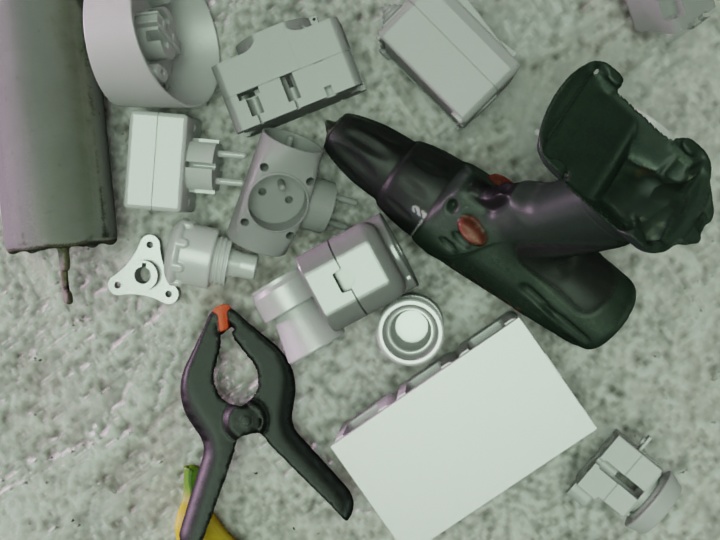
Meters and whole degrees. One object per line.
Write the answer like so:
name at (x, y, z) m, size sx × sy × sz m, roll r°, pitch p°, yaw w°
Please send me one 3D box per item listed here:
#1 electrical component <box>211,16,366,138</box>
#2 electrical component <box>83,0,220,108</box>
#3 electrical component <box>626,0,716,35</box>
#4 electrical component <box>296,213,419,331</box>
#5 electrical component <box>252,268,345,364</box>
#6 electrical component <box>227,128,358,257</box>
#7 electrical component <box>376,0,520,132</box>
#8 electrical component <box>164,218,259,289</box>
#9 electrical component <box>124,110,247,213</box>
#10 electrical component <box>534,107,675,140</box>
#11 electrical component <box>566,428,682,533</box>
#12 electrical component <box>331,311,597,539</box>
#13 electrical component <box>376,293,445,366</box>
electrical component at (-0.048, -0.133, 0.726) m, size 0.089 × 0.050 × 0.055 m, roll -21°, pitch 92°, yaw 5°
electrical component at (-0.138, -0.154, 0.710) m, size 0.064 × 0.099 × 0.099 m, roll -4°, pitch 93°, yaw 11°
electrical component at (0.196, -0.188, 0.693) m, size 0.042 × 0.081 × 0.063 m, roll -37°, pitch 120°, yaw -15°
electrical component at (0.000, 0.000, 0.708) m, size 0.059 × 0.095 × 0.053 m, roll -28°, pitch 91°, yaw 5°
electrical component at (-0.043, 0.030, 0.738) m, size 0.045 × 0.045 × 0.055 m, roll -31°, pitch 90°, yaw 5°
electrical component at (-0.041, -0.048, 0.731) m, size 0.079 × 0.044 × 0.077 m, roll 16°, pitch 109°, yaw -17°
electrical component at (0.056, -0.148, 0.711) m, size 0.061 × 0.062 × 0.096 m, roll -45°, pitch 90°, yaw 4°
electrical component at (-0.102, -0.008, 0.741) m, size 0.062 × 0.048 × 0.048 m, roll 12°, pitch 94°, yaw -3°
electrical component at (-0.116, -0.072, 0.736) m, size 0.077 × 0.047 × 0.065 m, roll 5°, pitch 94°, yaw 4°
electrical component at (0.154, -0.078, 0.717) m, size 0.079 × 0.044 × 0.077 m, roll 36°, pitch 95°, yaw 2°
electrical component at (0.183, 0.144, 0.729) m, size 0.055 × 0.048 × 0.066 m, roll 40°, pitch 96°, yaw 9°
electrical component at (0.069, 0.107, 0.726) m, size 0.150 × 0.062 × 0.089 m, roll -35°, pitch 91°, yaw 6°
electrical component at (0.035, 0.039, 0.728) m, size 0.045 × 0.055 × 0.045 m, roll 0°, pitch 94°, yaw 4°
